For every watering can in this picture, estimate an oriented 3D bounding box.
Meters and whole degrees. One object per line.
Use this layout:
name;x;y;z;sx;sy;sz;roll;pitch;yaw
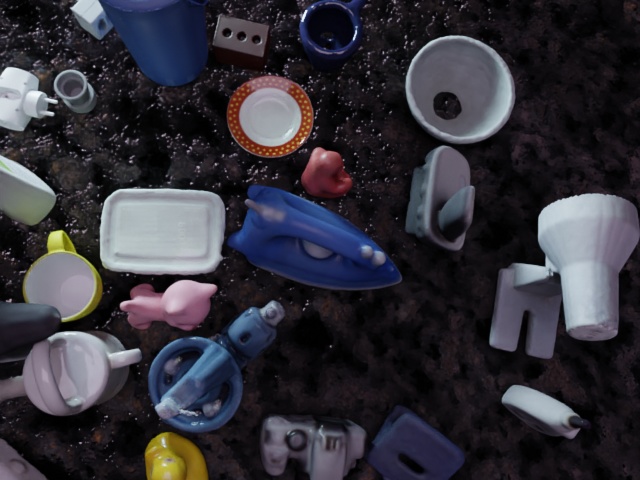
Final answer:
watering can;-0.311;0.166;0.696;0.173;0.194;0.101;-36;86;-10

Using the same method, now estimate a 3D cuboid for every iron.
iron;0.007;0.003;0.783;0.258;0.141;0.119;20;80;-3

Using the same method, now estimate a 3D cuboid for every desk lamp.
desk lamp;0.330;0.057;0.773;0.118;0.213;0.203;12;80;-4

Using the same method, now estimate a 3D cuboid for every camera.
camera;-0.013;0.306;0.755;0.143;0.100;0.137;7;81;-5

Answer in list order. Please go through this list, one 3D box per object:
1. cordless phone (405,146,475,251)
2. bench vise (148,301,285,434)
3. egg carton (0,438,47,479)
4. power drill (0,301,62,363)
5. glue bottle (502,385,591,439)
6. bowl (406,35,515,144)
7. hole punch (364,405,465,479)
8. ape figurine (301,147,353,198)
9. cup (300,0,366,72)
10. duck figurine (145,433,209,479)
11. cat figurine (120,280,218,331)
cordless phone;0.187;-0.066;0.791;0.094;0.185;0.148;6;81;-5
bench vise;-0.136;0.147;0.705;0.121;0.219;0.207;29;79;-1
egg carton;-0.408;0.324;0.725;0.150;0.069;0.107;39;79;1
power drill;-0.400;0.111;0.688;0.230;0.208;0.075;-8;82;-7
glue bottle;0.310;0.235;0.764;0.078;0.173;0.037;40;79;1
bowl;0.204;-0.217;0.872;0.167;0.074;0.167;1;81;-6
hole punch;0.126;0.295;0.776;0.108;0.091;0.101;37;79;1
ape figurine;0.011;-0.100;0.824;0.076;0.092;0.078;-20;84;-9
cup;0.021;-0.303;0.855;0.091;0.095;0.118;41;79;1
duck figurine;-0.190;0.305;0.743;0.077;0.086;0.104;-34;86;-10
cat figurine;-0.199;0.087;0.760;0.128;0.117;0.067;0;81;-6
